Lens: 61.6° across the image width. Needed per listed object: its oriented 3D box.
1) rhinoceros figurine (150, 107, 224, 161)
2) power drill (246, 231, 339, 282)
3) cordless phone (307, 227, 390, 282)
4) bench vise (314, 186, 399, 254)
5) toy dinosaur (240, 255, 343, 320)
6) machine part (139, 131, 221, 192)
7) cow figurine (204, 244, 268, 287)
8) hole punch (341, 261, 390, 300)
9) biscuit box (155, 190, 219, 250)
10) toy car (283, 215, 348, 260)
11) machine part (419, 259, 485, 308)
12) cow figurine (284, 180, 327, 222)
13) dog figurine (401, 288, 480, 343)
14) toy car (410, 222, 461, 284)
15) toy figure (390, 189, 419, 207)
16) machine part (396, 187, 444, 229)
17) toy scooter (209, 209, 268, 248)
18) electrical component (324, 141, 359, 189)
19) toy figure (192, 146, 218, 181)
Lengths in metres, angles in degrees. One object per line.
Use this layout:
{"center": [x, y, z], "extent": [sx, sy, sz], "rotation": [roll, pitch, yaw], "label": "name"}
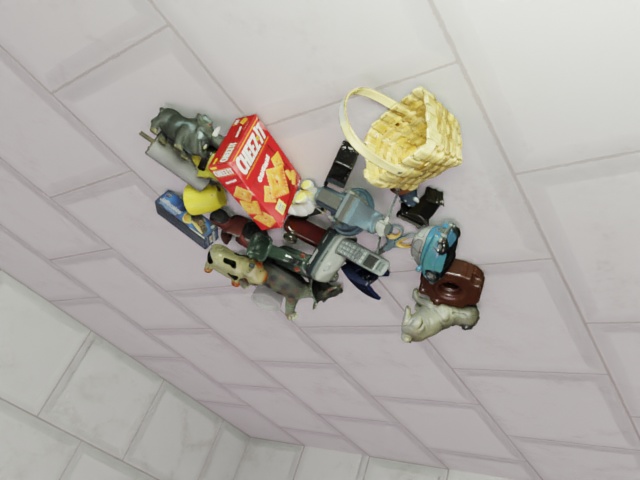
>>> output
{"center": [-0.302, -0.247, 1.253], "extent": [0.190, 0.112, 0.073], "rotation": [26, 165, 15], "label": "rhinoceros figurine"}
{"center": [-0.082, 0.048, 1.465], "extent": [0.207, 0.086, 0.232], "rotation": [16, -177, -39], "label": "power drill"}
{"center": [0.072, 0.063, 1.368], "extent": [0.184, 0.089, 0.146], "rotation": [29, 102, -12], "label": "cordless phone"}
{"center": [0.107, -0.054, 1.255], "extent": [0.224, 0.128, 0.240], "rotation": [16, 174, 40], "label": "bench vise"}
{"center": [-0.129, 0.112, 1.659], "extent": [0.405, 0.131, 0.192], "rotation": [28, 134, 0], "label": "toy dinosaur"}
{"center": [-0.353, -0.200, 1.370], "extent": [0.243, 0.079, 0.079], "rotation": [35, 145, -21], "label": "machine part"}
{"center": [-0.242, 0.073, 1.588], "extent": [0.195, 0.085, 0.127], "rotation": [26, 134, 9], "label": "cow figurine"}
{"center": [0.121, 0.106, 1.509], "extent": [0.116, 0.092, 0.142], "rotation": [4, 156, 32], "label": "hole punch"}
{"center": [-0.385, -0.060, 1.549], "extent": [0.203, 0.059, 0.062], "rotation": [35, 149, 15], "label": "biscuit box"}
{"center": [-0.003, -0.004, 1.433], "extent": [0.202, 0.089, 0.053], "rotation": [26, 158, -9], "label": "toy car"}
{"center": [0.349, 0.116, 1.430], "extent": [0.179, 0.056, 0.179], "rotation": [14, 145, 10], "label": "machine part"}
{"center": [-0.065, -0.089, 1.372], "extent": [0.167, 0.068, 0.098], "rotation": [-9, 142, 40], "label": "cow figurine"}
{"center": [0.338, 0.235, 1.510], "extent": [0.191, 0.172, 0.121], "rotation": [13, 157, 26], "label": "dog figurine"}
{"center": [0.271, 0.021, 1.302], "extent": [0.103, 0.109, 0.161], "rotation": [26, 142, 25], "label": "toy car"}
{"center": [0.173, -0.132, 1.176], "extent": [0.154, 0.058, 0.064], "rotation": [44, -178, -36], "label": "toy figure"}
{"center": [0.235, -0.072, 1.245], "extent": [0.084, 0.039, 0.139], "rotation": [33, 148, -7], "label": "machine part"}
{"center": [-0.237, -0.018, 1.565], "extent": [0.184, 0.075, 0.135], "rotation": [24, 148, 2], "label": "toy scooter"}
{"center": [0.046, -0.156, 1.202], "extent": [0.048, 0.075, 0.119], "rotation": [23, 143, -1], "label": "electrical component"}
{"center": [-0.227, -0.185, 1.316], "extent": [0.180, 0.082, 0.089], "rotation": [25, 129, 9], "label": "toy figure"}
